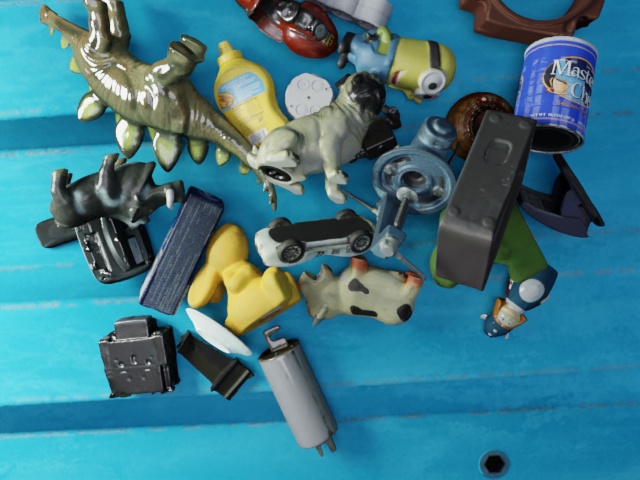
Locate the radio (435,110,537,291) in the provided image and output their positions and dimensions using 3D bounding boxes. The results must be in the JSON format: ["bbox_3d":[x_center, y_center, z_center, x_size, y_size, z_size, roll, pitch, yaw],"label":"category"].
[{"bbox_3d":[0.228,-0.059,0.735,0.073,0.131,0.229,17,61,20],"label":"radio"}]

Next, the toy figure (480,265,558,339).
[{"bbox_3d":[0.326,0.101,0.890,0.064,0.057,0.154,42,101,34],"label":"toy figure"}]

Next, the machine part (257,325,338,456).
[{"bbox_3d":[-0.037,0.258,0.908,0.079,0.079,0.243,-24,98,4],"label":"machine part"}]

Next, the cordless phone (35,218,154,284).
[{"bbox_3d":[-0.382,0.009,0.889,0.184,0.089,0.146,-15,98,14],"label":"cordless phone"}]

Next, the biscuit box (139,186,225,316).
[{"bbox_3d":[-0.223,0.017,0.866,0.063,0.059,0.202,24,98,-22],"label":"biscuit box"}]

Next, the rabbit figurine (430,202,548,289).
[{"bbox_3d":[0.246,0.012,0.849,0.170,0.121,0.159,-29,104,20],"label":"rabbit figurine"}]

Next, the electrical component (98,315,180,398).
[{"bbox_3d":[-0.308,0.195,0.915,0.115,0.058,0.134,-8,98,0],"label":"electrical component"}]

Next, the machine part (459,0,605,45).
[{"bbox_3d":[0.323,-0.404,0.801,0.202,0.087,0.200,11,99,1],"label":"machine part"}]

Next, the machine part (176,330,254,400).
[{"bbox_3d":[-0.188,0.212,0.925,0.139,0.039,0.084,43,102,-6],"label":"machine part"}]

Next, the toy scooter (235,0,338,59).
[{"bbox_3d":[-0.054,-0.337,0.794,0.184,0.135,0.075,30,96,-4],"label":"toy scooter"}]

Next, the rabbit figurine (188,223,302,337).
[{"bbox_3d":[-0.132,0.060,0.879,0.162,0.122,0.173,-31,82,15],"label":"rabbit figurine"}]

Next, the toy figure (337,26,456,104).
[{"bbox_3d":[0.120,-0.277,0.826,0.180,0.082,0.089,19,92,2],"label":"toy figure"}]

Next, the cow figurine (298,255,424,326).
[{"bbox_3d":[0.060,0.090,0.882,0.195,0.085,0.127,15,93,-3],"label":"cow figurine"}]

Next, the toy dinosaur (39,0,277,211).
[{"bbox_3d":[-0.243,-0.216,0.817,0.472,0.105,0.198,32,118,5],"label":"toy dinosaur"}]

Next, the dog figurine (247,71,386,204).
[{"bbox_3d":[-0.002,-0.170,0.795,0.172,0.121,0.190,18,73,-5],"label":"dog figurine"}]

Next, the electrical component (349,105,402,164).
[{"bbox_3d":[0.081,-0.170,0.850,0.102,0.078,0.045,-19,136,9],"label":"electrical component"}]

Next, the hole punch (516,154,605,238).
[{"bbox_3d":[0.368,-0.058,0.831,0.092,0.142,0.115,-37,98,22],"label":"hole punch"}]

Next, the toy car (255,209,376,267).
[{"bbox_3d":[-0.002,-0.003,0.845,0.202,0.074,0.056,-8,130,-21],"label":"toy car"}]

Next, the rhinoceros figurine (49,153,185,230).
[{"bbox_3d":[-0.297,-0.068,0.790,0.190,0.073,0.112,-13,91,-18],"label":"rhinoceros figurine"}]

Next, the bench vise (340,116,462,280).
[{"bbox_3d":[0.115,-0.056,0.775,0.129,0.241,0.223,32,139,-10],"label":"bench vise"}]
